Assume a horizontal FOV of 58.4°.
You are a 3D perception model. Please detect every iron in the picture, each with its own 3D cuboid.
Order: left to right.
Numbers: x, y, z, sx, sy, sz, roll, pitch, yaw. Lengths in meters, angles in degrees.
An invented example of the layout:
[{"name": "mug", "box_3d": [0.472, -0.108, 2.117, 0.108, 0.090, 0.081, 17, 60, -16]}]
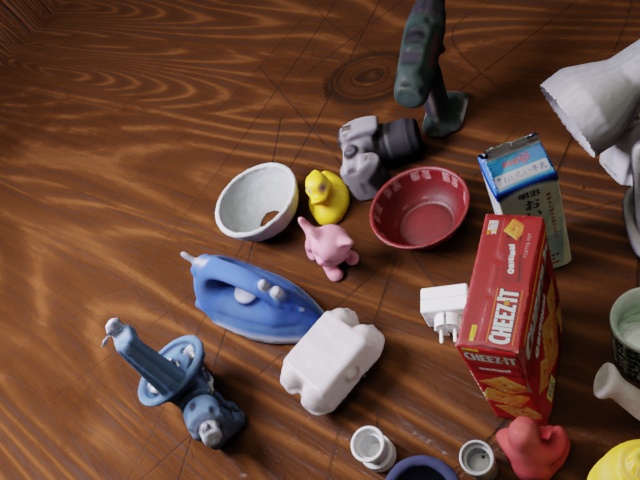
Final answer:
[{"name": "iron", "box_3d": [-0.105, 0.081, 0.904, 0.257, 0.142, 0.119, 13, 63, 35]}]

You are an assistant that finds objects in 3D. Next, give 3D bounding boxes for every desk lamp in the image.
[{"name": "desk lamp", "box_3d": [0.413, -0.172, 0.765, 0.203, 0.214, 0.117, -26, 48, 9]}]

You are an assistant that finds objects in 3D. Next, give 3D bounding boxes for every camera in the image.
[{"name": "camera", "box_3d": [0.106, -0.162, 1.001, 0.136, 0.101, 0.143, -13, 51, 20]}]

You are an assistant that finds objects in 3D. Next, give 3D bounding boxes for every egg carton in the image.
[{"name": "egg carton", "box_3d": [0.018, 0.172, 0.817, 0.107, 0.070, 0.150, 31, 74, 41]}]

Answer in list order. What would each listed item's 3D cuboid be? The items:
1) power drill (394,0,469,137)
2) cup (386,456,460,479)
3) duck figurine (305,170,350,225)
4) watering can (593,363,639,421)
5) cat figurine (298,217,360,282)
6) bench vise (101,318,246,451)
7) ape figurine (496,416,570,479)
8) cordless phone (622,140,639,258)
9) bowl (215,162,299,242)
[{"name": "power drill", "box_3d": [0.192, -0.292, 0.979, 0.075, 0.209, 0.230, 3, 58, 30]}, {"name": "cup", "box_3d": [0.129, 0.309, 0.635, 0.091, 0.095, 0.117, -30, 47, 6]}, {"name": "duck figurine", "box_3d": [0.005, -0.089, 1.011, 0.077, 0.086, 0.104, -12, 51, 21]}, {"name": "watering can", "box_3d": [0.363, 0.161, 0.552, 0.172, 0.195, 0.101, -14, 51, 19]}, {"name": "cat figurine", "box_3d": [0.008, 0.003, 0.917, 0.067, 0.118, 0.127, -43, 47, -7]}, {"name": "bench vise", "box_3d": [-0.201, 0.193, 0.817, 0.206, 0.220, 0.121, 19, 67, 37]}, {"name": "ape figurine", "box_3d": [0.235, 0.227, 0.642, 0.077, 0.092, 0.076, 9, 61, 33]}, {"name": "cordless phone", "box_3d": [0.443, -0.061, 0.684, 0.147, 0.186, 0.094, -16, 50, 18]}, {"name": "bowl", "box_3d": [-0.104, -0.057, 1.054, 0.167, 0.075, 0.167, -15, 50, 19]}]
